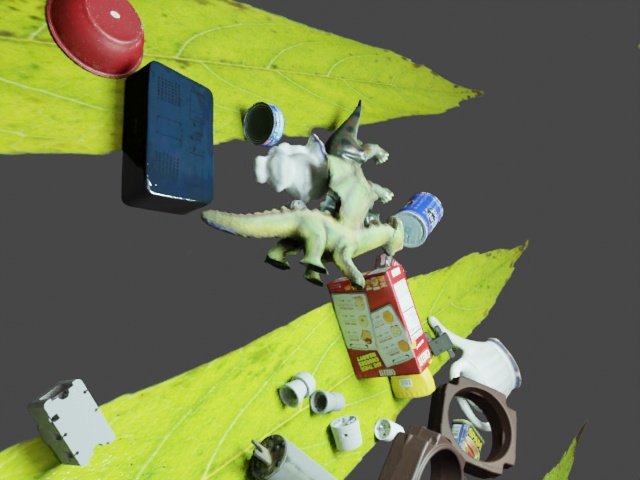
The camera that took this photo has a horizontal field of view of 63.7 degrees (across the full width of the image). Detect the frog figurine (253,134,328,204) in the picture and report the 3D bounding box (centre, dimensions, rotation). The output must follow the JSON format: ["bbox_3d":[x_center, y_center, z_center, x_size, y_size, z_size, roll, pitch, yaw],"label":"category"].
[{"bbox_3d":[-0.058,-0.135,1.052,0.160,0.138,0.121,-22,-4,-17],"label":"frog figurine"}]

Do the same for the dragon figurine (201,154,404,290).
[{"bbox_3d":[0.003,-0.050,0.986,0.407,0.246,0.121,29,-19,-23],"label":"dragon figurine"}]

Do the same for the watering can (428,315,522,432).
[{"bbox_3d":[0.429,0.337,1.413,0.226,0.348,0.103,-20,-4,-35],"label":"watering can"}]
